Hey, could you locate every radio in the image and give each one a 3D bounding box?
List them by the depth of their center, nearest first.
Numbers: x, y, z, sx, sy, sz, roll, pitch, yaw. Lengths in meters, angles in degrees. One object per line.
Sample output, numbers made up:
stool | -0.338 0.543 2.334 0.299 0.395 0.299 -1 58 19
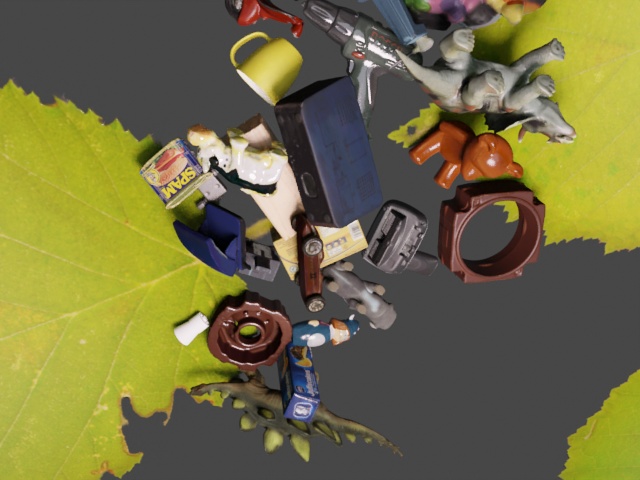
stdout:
radio | 0.017 -0.138 0.884 0.131 0.073 0.229 -35 116 -36

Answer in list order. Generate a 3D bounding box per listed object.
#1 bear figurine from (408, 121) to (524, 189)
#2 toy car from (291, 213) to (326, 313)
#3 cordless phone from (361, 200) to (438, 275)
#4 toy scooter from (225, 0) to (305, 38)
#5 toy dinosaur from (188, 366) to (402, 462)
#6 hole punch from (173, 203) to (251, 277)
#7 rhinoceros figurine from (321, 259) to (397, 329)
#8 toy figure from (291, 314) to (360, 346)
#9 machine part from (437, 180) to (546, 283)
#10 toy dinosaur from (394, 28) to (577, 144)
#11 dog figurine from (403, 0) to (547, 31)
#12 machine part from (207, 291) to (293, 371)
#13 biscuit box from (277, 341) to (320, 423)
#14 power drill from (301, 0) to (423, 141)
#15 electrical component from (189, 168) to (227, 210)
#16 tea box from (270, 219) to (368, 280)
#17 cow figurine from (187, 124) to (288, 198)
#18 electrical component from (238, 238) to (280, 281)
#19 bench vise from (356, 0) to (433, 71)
bear figurine | 0.266 -0.145 0.979 0.120 0.196 0.132 37 104 -26
toy car | -0.017 0.041 0.981 0.053 0.089 0.201 -10 127 -11
cordless phone | 0.191 0.008 1.111 0.184 0.089 0.146 15 110 -29
toy scooter | -0.056 -0.402 0.852 0.135 0.075 0.184 42 108 7
toy dinosaur | -0.048 0.375 1.158 0.471 0.199 0.105 14 114 -14
hole punch | -0.199 0.008 0.980 0.092 0.142 0.115 -31 132 -42
rhinoceros figurine | 0.080 0.117 1.115 0.190 0.112 0.073 38 74 -11
toy figure | 0.014 0.200 1.169 0.154 0.058 0.064 -3 153 -11
machine part | 0.354 -0.016 1.115 0.201 0.087 0.200 -6 115 -10
toy dinosaur | 0.270 -0.260 0.919 0.405 0.192 0.131 6 74 -18
dog figurine | 0.247 -0.389 0.852 0.192 0.219 0.108 -3 111 -10
machine part | -0.149 0.191 1.134 0.179 0.056 0.179 -4 115 -8
biscuit box | -0.047 0.284 1.112 0.059 0.203 0.062 19 108 -16
power drill | 0.052 -0.288 0.946 0.232 0.086 0.207 13 104 -16
electrical component | -0.206 -0.102 1.008 0.094 0.021 0.063 -37 116 6
tea box | -0.002 -0.003 1.064 0.170 0.068 0.098 -22 116 1
cow figurine | -0.141 -0.130 0.883 0.167 0.068 0.098 14 118 -15
electrical component | -0.117 0.046 1.037 0.075 0.119 0.047 16 112 -20
bench vise | 0.093 -0.391 0.820 0.129 0.223 0.240 -27 99 38
